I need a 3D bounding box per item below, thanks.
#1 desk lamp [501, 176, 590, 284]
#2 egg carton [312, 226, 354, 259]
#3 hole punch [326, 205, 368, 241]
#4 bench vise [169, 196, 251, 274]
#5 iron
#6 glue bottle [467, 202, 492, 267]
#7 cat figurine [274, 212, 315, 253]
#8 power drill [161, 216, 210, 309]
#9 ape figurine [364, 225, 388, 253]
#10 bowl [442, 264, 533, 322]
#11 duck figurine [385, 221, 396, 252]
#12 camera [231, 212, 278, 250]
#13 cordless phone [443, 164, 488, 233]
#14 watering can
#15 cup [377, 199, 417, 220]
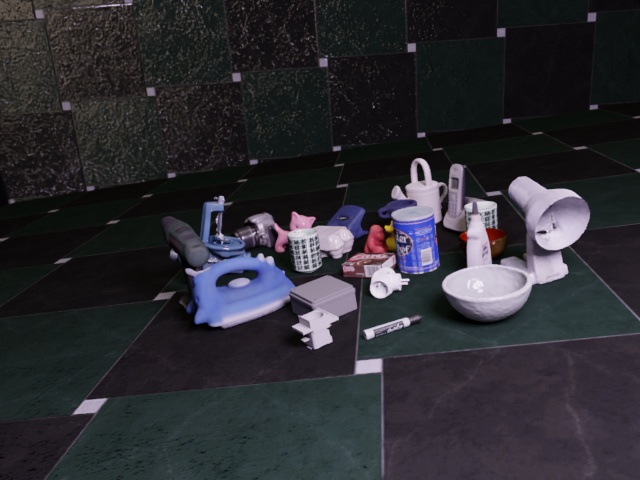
[{"bbox_3d":[0.456,-0.019,1.194,0.118,0.214,0.203,-13,18,-9],"label":"desk lamp"},{"bbox_3d":[0.015,0.006,1.598,0.149,0.069,0.107,3,21,35],"label":"egg carton"},{"bbox_3d":[0.079,-0.048,1.699,0.101,0.091,0.108,-24,22,-38],"label":"hole punch"},{"bbox_3d":[-0.297,0.001,1.525,0.208,0.220,0.121,-17,19,-23],"label":"bench vise"},{"bbox_3d":[-0.174,0.098,1.283,0.259,0.141,0.118,-17,19,-22],"label":"iron"},{"bbox_3d":[0.346,0.000,1.262,0.037,0.173,0.078,2,21,34],"label":"glue bottle"},{"bbox_3d":[-0.075,-0.028,1.674,0.127,0.118,0.067,-4,18,18],"label":"cat figurine"},{"bbox_3d":[-0.319,0.057,1.380,0.076,0.208,0.228,-19,20,-28],"label":"power drill"},{"bbox_3d":[0.149,0.006,1.485,0.075,0.092,0.078,3,21,34],"label":"ape figurine"},{"bbox_3d":[0.319,0.110,1.091,0.167,0.075,0.167,-9,17,3],"label":"bowl"},{"bbox_3d":[0.221,-0.020,1.540,0.104,0.086,0.077,-5,18,15],"label":"duck figurine"},{"bbox_3d":[-0.209,-0.026,1.767,0.137,0.101,0.142,-18,19,-24],"label":"camera"},{"bbox_3d":[0.402,-0.112,1.569,0.094,0.185,0.147,-19,20,-27],"label":"cordless phone"},{"bbox_3d":[0.301,-0.146,1.716,0.173,0.194,0.100,-23,22,-37],"label":"watering can"},{"bbox_3d":[0.227,-0.060,1.649,0.118,0.095,0.091,-13,18,-9],"label":"cup"}]
